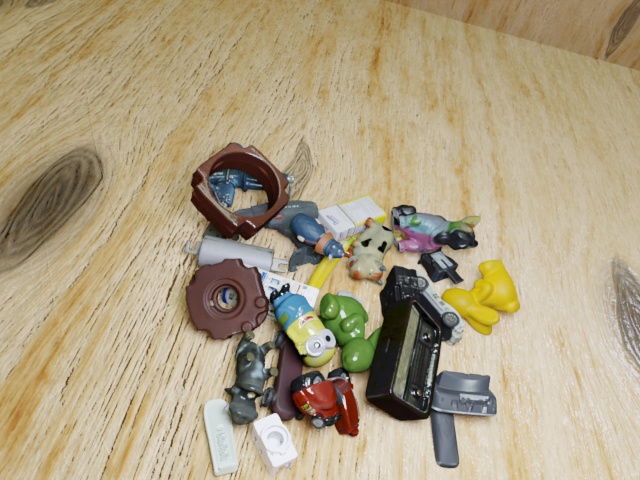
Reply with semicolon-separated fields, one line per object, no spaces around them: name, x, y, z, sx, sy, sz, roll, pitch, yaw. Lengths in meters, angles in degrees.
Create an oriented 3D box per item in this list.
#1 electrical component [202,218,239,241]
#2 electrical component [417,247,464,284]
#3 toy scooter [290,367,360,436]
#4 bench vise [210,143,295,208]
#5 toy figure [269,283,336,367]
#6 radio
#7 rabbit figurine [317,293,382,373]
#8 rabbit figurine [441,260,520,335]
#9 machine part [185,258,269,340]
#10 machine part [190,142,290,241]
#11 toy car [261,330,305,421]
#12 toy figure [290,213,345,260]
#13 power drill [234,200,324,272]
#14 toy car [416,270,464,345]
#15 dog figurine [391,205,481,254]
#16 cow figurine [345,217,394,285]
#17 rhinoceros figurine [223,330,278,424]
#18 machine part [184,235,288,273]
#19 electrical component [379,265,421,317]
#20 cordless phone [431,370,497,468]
electrical component;-0.241;-0.024;1.325;0.102;0.078;0.045;29;6;19
electrical component;0.320;0.077;1.396;0.075;0.047;0.119;-20;55;-31
toy scooter;0.022;0.318;1.036;0.183;0.075;0.135;12;51;-55
bench vise;-0.190;-0.160;1.434;0.241;0.128;0.224;8;48;-3
toy figure;-0.035;0.176;1.102;0.082;0.089;0.180;-37;65;-9
radio;0.180;0.246;1.105;0.131;0.073;0.229;42;50;-26
rabbit figurine;0.069;0.216;1.147;0.159;0.121;0.170;14;34;-29
rabbit figurine;0.389;0.150;1.322;0.173;0.121;0.162;-10;59;-7
machine part;-0.196;0.123;1.128;0.179;0.056;0.179;0;85;3
machine part;-0.191;-0.115;1.284;0.201;0.087;0.201;44;56;1
toy car;-0.064;0.271;1.092;0.089;0.053;0.202;23;42;-16
toy figure;-0.002;-0.005;1.271;0.155;0.064;0.057;39;12;18
power drill;-0.089;-0.017;1.358;0.232;0.085;0.207;-14;45;-27
toy car;0.269;0.160;1.281;0.056;0.073;0.202;-19;54;-29
dog figurine;0.303;-0.027;1.405;0.219;0.108;0.192;0;19;-3
cow figurine;0.130;0.035;1.362;0.127;0.085;0.195;25;44;17
rhinoceros figurine;-0.141;0.264;1.041;0.073;0.112;0.190;34;25;-23
machine part;-0.196;0.043;1.261;0.243;0.079;0.079;12;45;-6
electrical component;0.185;0.128;1.260;0.058;0.114;0.134;11;45;-12
cordless phone;0.292;0.368;1.097;0.147;0.088;0.184;9;56;-9
